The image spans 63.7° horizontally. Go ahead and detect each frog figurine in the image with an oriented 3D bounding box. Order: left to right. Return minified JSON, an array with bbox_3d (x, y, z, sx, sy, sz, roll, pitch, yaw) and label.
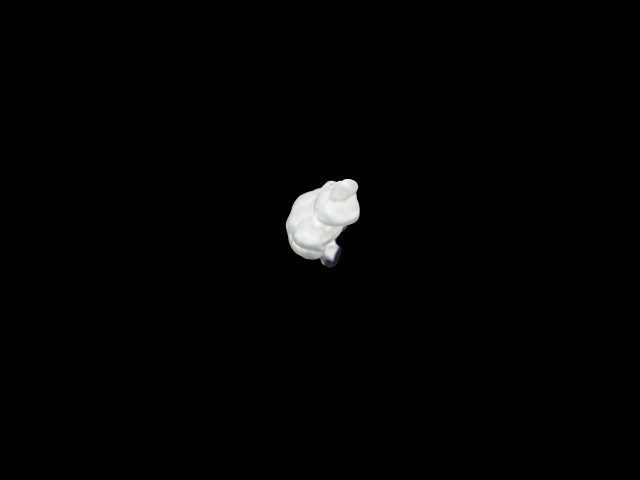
[{"bbox_3d":[0.003,-0.043,0.850,0.123,0.139,0.156,30,-22,13],"label":"frog figurine"}]
